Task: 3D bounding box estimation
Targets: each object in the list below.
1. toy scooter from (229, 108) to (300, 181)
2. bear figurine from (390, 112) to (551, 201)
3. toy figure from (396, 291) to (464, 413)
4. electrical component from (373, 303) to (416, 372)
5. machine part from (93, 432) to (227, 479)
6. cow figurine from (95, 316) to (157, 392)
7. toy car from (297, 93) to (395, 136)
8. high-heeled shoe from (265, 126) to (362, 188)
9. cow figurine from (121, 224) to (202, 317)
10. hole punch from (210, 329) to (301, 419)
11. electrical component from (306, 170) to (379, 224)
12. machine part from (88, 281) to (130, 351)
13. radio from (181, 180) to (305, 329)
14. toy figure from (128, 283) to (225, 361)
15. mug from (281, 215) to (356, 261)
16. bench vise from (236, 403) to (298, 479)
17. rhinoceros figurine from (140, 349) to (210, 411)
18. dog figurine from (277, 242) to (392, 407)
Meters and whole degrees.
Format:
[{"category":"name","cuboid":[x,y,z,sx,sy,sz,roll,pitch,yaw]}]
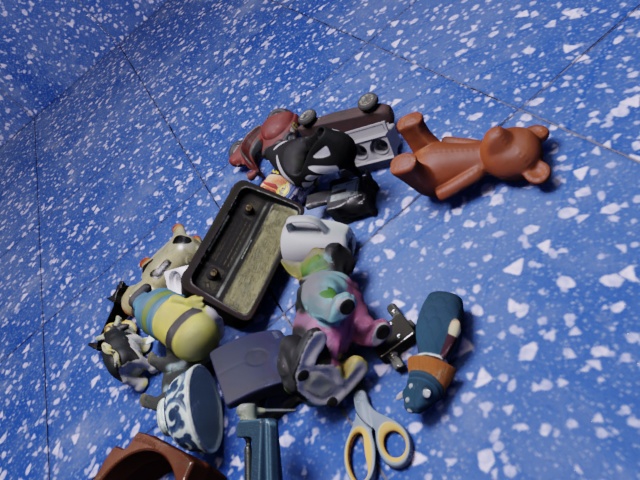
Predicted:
[{"category":"toy scooter","cuboid":[-0.115,-0.191,1.127,0.184,0.075,0.135,-31,41,17]},{"category":"bear figurine","cuboid":[0.218,-0.125,0.772,0.196,0.131,0.120,-10,55,40]},{"category":"toy figure","cuboid":[0.139,0.138,0.651,0.058,0.064,0.154,17,66,4]},{"category":"electrical component","cuboid":[0.100,0.129,0.715,0.063,0.021,0.094,-36,40,5]},{"category":"machine part","cuboid":[-0.228,0.375,0.705,0.202,0.087,0.201,3,56,41]},{"category":"cow figurine","cuboid":[-0.357,0.190,0.960,0.068,0.098,0.168,-52,41,-2]},{"category":"toy car","cuboid":[0.048,-0.221,1.016,0.202,0.089,0.053,-4,54,37]},{"category":"high-heeled shoe","cuboid":[-0.036,-0.150,0.892,0.249,0.145,0.086,15,79,37]},{"category":"cow figurine","cuboid":[-0.301,0.072,1.033,0.195,0.085,0.127,-45,33,-1]},{"category":"hole punch","cuboid":[-0.086,0.188,0.761,0.116,0.092,0.142,-37,37,-1]},{"category":"electrical component","cuboid":[0.037,-0.066,0.916,0.119,0.047,0.075,-18,45,26]},{"category":"machine part","cuboid":[-0.401,0.152,1.053,0.039,0.084,0.139,22,77,19]},{"category":"radio","cuboid":[-0.131,0.019,0.903,0.229,0.131,0.073,-65,4,-27]},{"category":"toy figure","cuboid":[-0.225,0.126,0.825,0.180,0.082,0.089,15,64,31]},{"category":"mug","cuboid":[-0.002,-0.003,0.854,0.107,0.109,0.081,-1,46,21]},{"category":"bench vise","cuboid":[-0.063,0.304,0.598,0.224,0.129,0.240,-28,58,44]},{"category":"rhinoceros figurine","cuboid":[-0.215,0.196,0.862,0.112,0.073,0.190,-18,45,27]},{"category":"dog figurine","cuboid":[-0.005,0.100,0.750,0.191,0.108,0.219,-56,27,4]}]
